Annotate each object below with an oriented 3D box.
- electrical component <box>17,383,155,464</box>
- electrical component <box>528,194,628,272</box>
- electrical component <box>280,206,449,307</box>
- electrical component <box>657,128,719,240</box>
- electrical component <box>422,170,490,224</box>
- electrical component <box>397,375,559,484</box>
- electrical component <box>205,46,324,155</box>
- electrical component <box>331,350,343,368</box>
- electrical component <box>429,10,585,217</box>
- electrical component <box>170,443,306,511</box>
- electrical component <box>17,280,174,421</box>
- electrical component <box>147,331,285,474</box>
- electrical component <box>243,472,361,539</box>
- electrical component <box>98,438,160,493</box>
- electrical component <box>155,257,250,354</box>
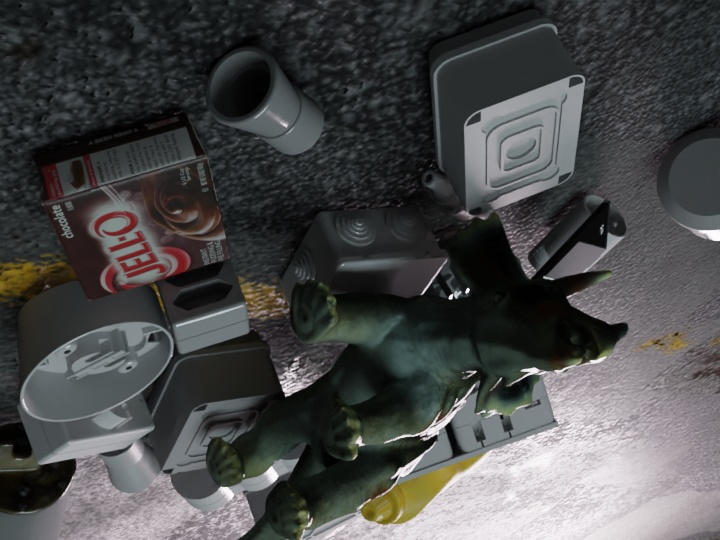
[{"bbox_3d":[-0.180,0.095,0.757,0.076,0.047,0.083,-34,163,28],"label":"electrical component"},{"bbox_3d":[0.169,-0.018,0.854,0.043,0.043,0.081,3,142,-39],"label":"electrical component"},{"bbox_3d":[0.000,0.000,0.754,0.100,0.048,0.099,-5,146,-31],"label":"electrical component"},{"bbox_3d":[0.271,-0.064,0.819,0.080,0.080,0.051,-34,154,17],"label":"electrical component"},{"bbox_3d":[0.064,-0.054,0.728,0.035,0.035,0.061,-39,145,25],"label":"electrical component"},{"bbox_3d":[0.067,0.135,0.967,0.186,0.060,0.105,-18,-178,-11],"label":"electrical component"},{"bbox_3d":[-0.048,-0.088,0.583,0.044,0.044,0.065,-33,155,15],"label":"electrical component"},{"bbox_3d":[0.009,0.088,0.911,0.055,0.045,0.045,7,138,-43],"label":"electrical component"},{"bbox_3d":[0.087,-0.094,0.654,0.078,0.057,0.113,-21,151,-5],"label":"electrical component"},{"bbox_3d":[-0.100,0.158,0.936,0.138,0.052,0.073,-23,151,-3],"label":"electrical component"},{"bbox_3d":[-0.170,0.049,0.689,0.099,0.064,0.099,-14,156,-7],"label":"electrical component"},{"bbox_3d":[-0.115,0.102,0.830,0.078,0.057,0.113,-5,146,-31],"label":"electrical component"},{"bbox_3d":[-0.046,0.227,1.086,0.109,0.056,0.108,-28,151,7],"label":"electrical component"},{"bbox_3d":[-0.190,0.147,0.866,0.044,0.044,0.065,-20,146,-7],"label":"electrical component"},{"bbox_3d":[-0.103,0.021,0.695,0.047,0.065,0.076,-17,150,-12],"label":"electrical component"}]
